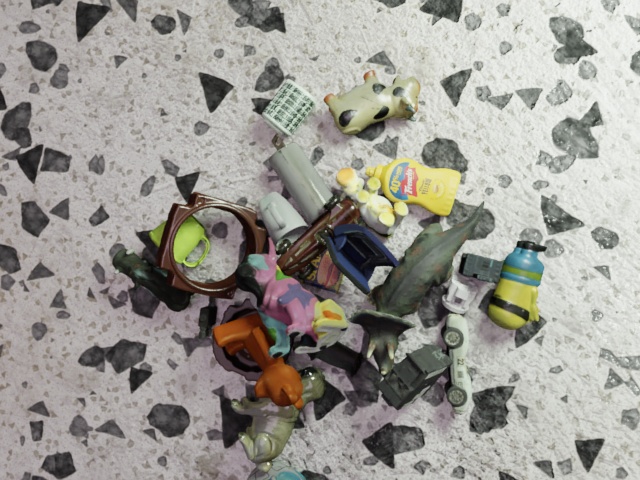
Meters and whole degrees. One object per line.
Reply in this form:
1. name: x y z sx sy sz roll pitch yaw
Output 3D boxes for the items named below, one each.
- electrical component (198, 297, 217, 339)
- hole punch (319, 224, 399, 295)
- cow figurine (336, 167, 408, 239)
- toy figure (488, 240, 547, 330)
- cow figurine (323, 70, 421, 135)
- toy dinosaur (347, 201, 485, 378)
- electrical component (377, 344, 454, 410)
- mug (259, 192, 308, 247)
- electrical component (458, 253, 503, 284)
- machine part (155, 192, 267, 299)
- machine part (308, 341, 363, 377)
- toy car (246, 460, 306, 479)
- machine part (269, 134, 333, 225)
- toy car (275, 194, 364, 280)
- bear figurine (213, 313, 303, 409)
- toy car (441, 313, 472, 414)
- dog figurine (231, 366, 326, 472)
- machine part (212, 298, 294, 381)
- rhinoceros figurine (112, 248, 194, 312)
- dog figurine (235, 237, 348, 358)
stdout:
1. electrical component: -0.245 0.166 1.171 0.021 0.063 0.094 8 88 8
2. hole punch: 0.076 0.024 1.024 0.092 0.116 0.142 -45 115 8
3. cow figurine: 0.099 -0.078 1.125 0.068 0.098 0.167 -40 74 -22
4. toy figure: 0.392 0.089 1.071 0.089 0.082 0.180 11 96 2
5. cow figurine: 0.121 -0.284 1.128 0.195 0.085 0.127 -27 78 4
6. toy dinosaur: 0.191 0.070 1.048 0.131 0.192 0.404 35 95 5
7. electrical component: 0.178 0.268 1.042 0.058 0.115 0.134 50 119 30
8. mug: -0.090 -0.050 1.141 0.081 0.109 0.107 -37 70 7
9. electrical component: 0.320 0.056 1.067 0.075 0.119 0.047 14 90 11
10. machine part: -0.225 0.013 1.120 0.201 0.087 0.201 16 89 -25
11. machine part: 0.026 0.233 1.144 0.139 0.039 0.084 30 87 10
12. toy car: -0.102 0.520 1.125 0.162 0.109 0.103 -34 61 17
13. machine part: -0.034 -0.120 1.147 0.079 0.079 0.243 -36 84 5
14. toy car: -0.002 -0.003 1.083 0.202 0.053 0.089 -41 105 0
15. bear figurine: -0.114 0.248 1.052 0.132 0.120 0.196 -21 69 -1
16. toy car: 0.278 0.249 1.087 0.056 0.073 0.201 -4 87 9
17. dog figurine: -0.065 0.366 1.109 0.191 0.121 0.172 -19 85 6
18. machine part: -0.140 0.213 1.159 0.179 0.056 0.179 0 87 7
19. rhinoceros figurine: -0.364 0.090 1.169 0.190 0.112 0.073 36 95 0
20. dog figurine: -0.062 0.103 1.038 0.108 0.191 0.219 -55 48 42
